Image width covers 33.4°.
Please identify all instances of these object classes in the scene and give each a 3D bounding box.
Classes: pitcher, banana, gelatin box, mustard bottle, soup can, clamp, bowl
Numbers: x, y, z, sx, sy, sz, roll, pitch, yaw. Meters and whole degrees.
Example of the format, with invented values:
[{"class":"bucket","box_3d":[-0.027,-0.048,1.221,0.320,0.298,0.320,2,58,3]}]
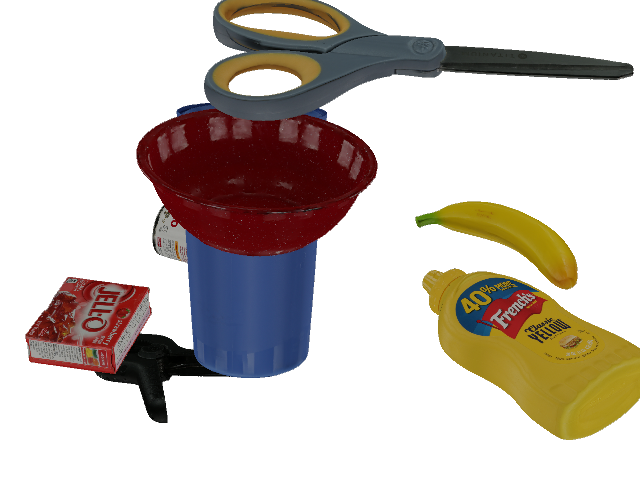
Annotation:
[{"class":"pitcher","box_3d":[-0.057,-0.007,0.981,0.149,0.243,0.145,-4,16,-20]},{"class":"banana","box_3d":[0.184,-0.001,1.037,0.069,0.037,0.198,-39,38,-23]},{"class":"gelatin box","box_3d":[-0.185,0.066,0.863,0.073,0.030,0.089,7,32,10]},{"class":"mustard bottle","box_3d":[0.147,0.072,0.813,0.096,0.058,0.192,-24,38,-29]},{"class":"soup can","box_3d":[-0.136,-0.004,1.250,0.102,0.068,0.068,13,4,18]},{"class":"clamp","box_3d":[-0.172,0.130,1.089,0.210,0.036,0.164,10,17,32]},{"class":"bowl","box_3d":[-0.044,-0.035,0.726,0.162,0.055,0.162,4,29,-2]}]

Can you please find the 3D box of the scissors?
[{"class":"scissors","box_3d":[0.034,-0.076,0.494,0.202,0.016,0.096,17,50,18]}]
